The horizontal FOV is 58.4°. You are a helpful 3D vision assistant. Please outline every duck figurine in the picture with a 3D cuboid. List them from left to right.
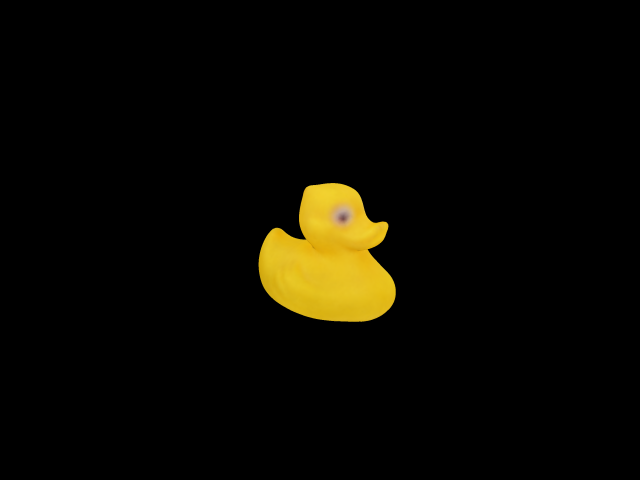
[{"bbox_3d":[0.004,0.001,0.400,0.104,0.086,0.078,14,27,29],"label":"duck figurine"}]
